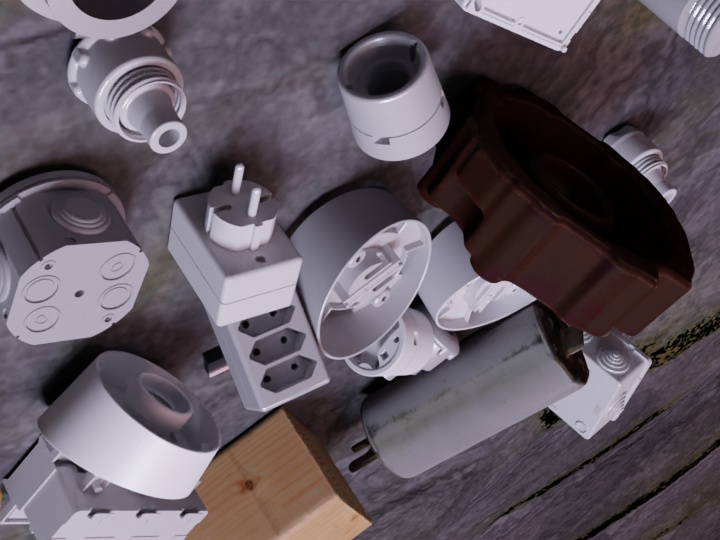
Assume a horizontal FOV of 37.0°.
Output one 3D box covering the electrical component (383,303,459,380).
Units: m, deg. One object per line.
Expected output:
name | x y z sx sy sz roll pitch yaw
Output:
electrical component | 0.041 0.059 0.815 0.062 0.048 0.048 -39 149 15

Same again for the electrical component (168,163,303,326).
electrical component | -0.066 -0.022 0.580 0.047 0.065 0.076 -16 143 -31

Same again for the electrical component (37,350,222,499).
electrical component | -0.135 0.096 0.641 0.064 0.099 0.099 -51 147 11

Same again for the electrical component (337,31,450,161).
electrical component | 0.017 -0.095 0.580 0.055 0.055 0.047 -34 145 -6

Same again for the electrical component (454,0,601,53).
electrical component | 0.078 -0.163 0.549 0.096 0.061 0.061 10 126 -41

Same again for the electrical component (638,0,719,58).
electrical component | 0.202 -0.163 0.648 0.043 0.081 0.043 -26 147 -18

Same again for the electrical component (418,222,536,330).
electrical component | 0.090 0.004 0.771 0.099 0.064 0.099 -25 147 -18

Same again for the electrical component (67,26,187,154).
electrical component | -0.098 -0.077 0.478 0.048 0.062 0.048 -26 147 -18

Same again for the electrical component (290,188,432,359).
electrical component | 0.000 0.000 0.676 0.099 0.064 0.099 -26 147 -19

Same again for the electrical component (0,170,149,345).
electrical component | -0.149 -0.005 0.533 0.080 0.051 0.080 -26 147 -18

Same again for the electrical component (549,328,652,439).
electrical component | 0.199 0.091 0.964 0.048 0.100 0.099 -30 151 -37

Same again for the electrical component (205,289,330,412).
electrical component | -0.065 0.039 0.663 0.047 0.083 0.076 -23 -176 -22

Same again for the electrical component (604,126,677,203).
electrical component | 0.205 -0.072 0.788 0.043 0.062 0.043 -26 147 -18

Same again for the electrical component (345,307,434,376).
electrical component | 0.021 0.050 0.774 0.055 0.055 0.047 -49 150 18

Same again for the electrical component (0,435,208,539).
electrical component | -0.163 0.151 0.712 0.078 0.063 0.121 -48 147 17
